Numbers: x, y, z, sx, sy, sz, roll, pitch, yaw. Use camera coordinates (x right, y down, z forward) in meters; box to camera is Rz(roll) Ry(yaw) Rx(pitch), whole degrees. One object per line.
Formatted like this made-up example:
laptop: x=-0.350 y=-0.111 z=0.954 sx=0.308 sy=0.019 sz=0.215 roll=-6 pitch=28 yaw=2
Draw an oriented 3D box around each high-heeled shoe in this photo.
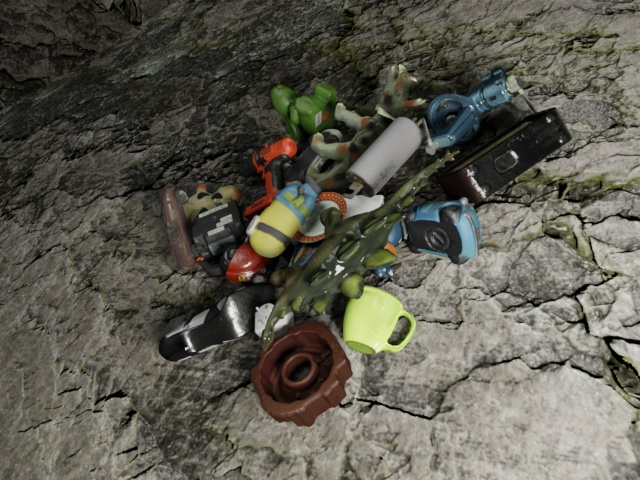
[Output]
high-heeled shoe: x=-0.208 y=0.164 z=1.089 sx=0.249 sy=0.086 sz=0.145 roll=-31 pitch=8 yaw=-26

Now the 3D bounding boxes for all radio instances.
radio: x=0.344 y=-0.155 z=1.010 sx=0.229 sy=0.073 sz=0.131 roll=-35 pitch=6 yaw=-3

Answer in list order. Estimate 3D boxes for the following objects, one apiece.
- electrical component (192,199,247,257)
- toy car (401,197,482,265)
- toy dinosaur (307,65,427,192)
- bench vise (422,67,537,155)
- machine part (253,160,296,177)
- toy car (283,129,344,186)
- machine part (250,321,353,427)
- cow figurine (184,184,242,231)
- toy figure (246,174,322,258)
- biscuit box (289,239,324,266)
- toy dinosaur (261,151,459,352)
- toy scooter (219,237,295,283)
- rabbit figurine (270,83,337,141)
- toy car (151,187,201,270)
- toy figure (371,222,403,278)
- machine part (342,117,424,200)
electrical component: x=-0.221 y=-0.022 z=1.187 sx=0.115 sy=0.058 sz=0.134 roll=-23 pitch=33 yaw=0
toy car: x=0.232 y=-0.026 z=0.985 sx=0.103 sy=0.109 sz=0.162 roll=-33 pitch=26 yaw=-35
toy dinosaur: x=0.091 y=-0.196 z=1.205 sx=0.192 sy=0.131 sz=0.405 roll=25 pitch=76 yaw=25
bench vise: x=0.302 y=-0.255 z=1.112 sx=0.224 sy=0.128 sz=0.240 roll=0 pitch=38 yaw=49
machine part: x=-0.119 y=-0.178 z=1.360 sx=0.139 sy=0.039 sz=0.084 roll=17 pitch=69 yaw=37
toy car: x=-0.018 y=-0.191 z=1.301 sx=0.074 sy=0.056 sz=0.202 roll=14 pitch=62 yaw=45
machine part: x=-0.031 y=0.227 z=0.918 sx=0.179 sy=0.056 sz=0.179 roll=-16 pitch=43 yaw=15
cow figurine: x=-0.281 y=-0.072 z=1.316 sx=0.195 sy=0.085 sz=0.127 roll=-29 pitch=45 yaw=7
toy figure: x=-0.067 y=-0.046 z=1.053 sx=0.180 sy=0.082 sz=0.089 roll=-43 pitch=52 yaw=-13
biscuit box: x=-0.002 y=-0.003 z=1.111 sx=0.059 sy=0.062 sz=0.203 roll=-5 pitch=49 yaw=27
toy dinosaur: x=0.055 y=0.013 z=0.936 sx=0.471 sy=0.105 sz=0.199 roll=-50 pitch=21 yaw=-6
toy scooter: x=-0.111 y=0.031 z=1.115 sx=0.135 sy=0.075 sz=0.184 roll=26 pitch=50 yaw=15
rabbit figurine: x=-0.048 y=-0.341 z=1.388 sx=0.170 sy=0.159 sz=0.121 roll=30 pitch=66 yaw=24
toy car: x=-0.338 y=-0.027 z=1.260 sx=0.089 sy=0.053 sz=0.202 roll=-21 pitch=82 yaw=23
toy figure: x=0.126 y=0.007 z=1.031 sx=0.064 sy=0.057 sz=0.154 roll=27 pitch=60 yaw=-5
machine part: x=0.134 y=-0.170 z=1.103 sx=0.243 sy=0.079 sz=0.079 roll=-47 pitch=45 yaw=-16
